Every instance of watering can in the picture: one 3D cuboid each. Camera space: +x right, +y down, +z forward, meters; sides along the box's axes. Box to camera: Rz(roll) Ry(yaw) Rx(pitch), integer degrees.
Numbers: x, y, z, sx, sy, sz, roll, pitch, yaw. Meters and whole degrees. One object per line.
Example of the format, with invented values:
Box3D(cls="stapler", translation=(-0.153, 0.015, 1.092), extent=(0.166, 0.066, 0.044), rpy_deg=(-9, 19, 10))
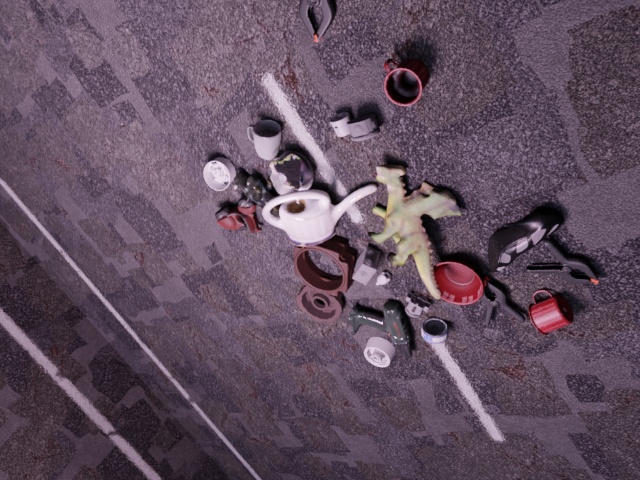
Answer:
Box3D(cls="watering can", translation=(0.005, -0.078, 1.548), extent=(0.347, 0.106, 0.219), rpy_deg=(-7, 145, 5))

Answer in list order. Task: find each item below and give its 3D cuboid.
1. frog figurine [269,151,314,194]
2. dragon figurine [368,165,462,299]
Box3D(cls="frog figurine", translation=(-0.086, -0.195, 1.556), extent=(0.137, 0.124, 0.158), rpy_deg=(24, 171, 2))
Box3D(cls="dragon figurine", translation=(0.279, -0.041, 1.421), extent=(0.409, 0.124, 0.239), rpy_deg=(48, 125, -3))
